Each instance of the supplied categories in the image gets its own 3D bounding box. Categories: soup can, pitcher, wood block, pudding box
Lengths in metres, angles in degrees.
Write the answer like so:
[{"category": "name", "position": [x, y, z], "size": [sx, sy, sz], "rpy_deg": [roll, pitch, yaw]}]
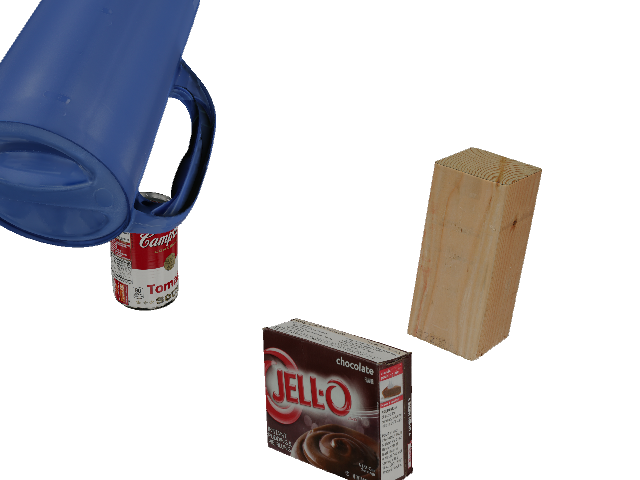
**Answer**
[{"category": "soup can", "position": [-0.178, 0.011, 1.080], "size": [0.068, 0.102, 0.068], "rpy_deg": [3, 30, -2]}, {"category": "pitcher", "position": [-0.162, -0.120, 0.805], "size": [0.145, 0.242, 0.149], "rpy_deg": [-4, -40, 25]}, {"category": "wood block", "position": [0.169, 0.014, 1.179], "size": [0.090, 0.206, 0.090], "rpy_deg": [21, 26, 31]}, {"category": "pudding box", "position": [0.010, 0.108, 0.724], "size": [0.114, 0.090, 0.039], "rpy_deg": [11, 19, 42]}]
